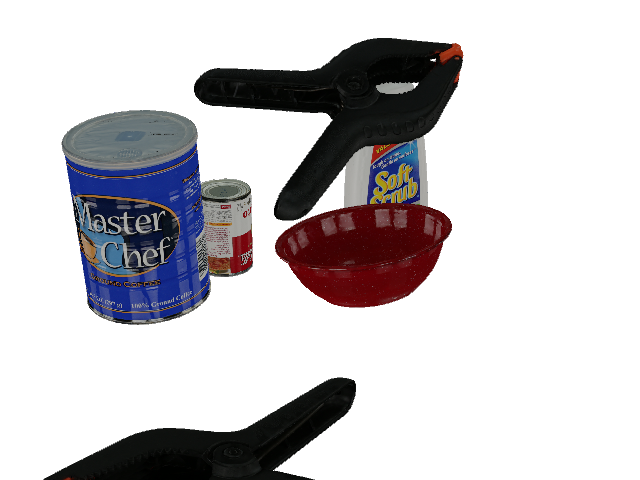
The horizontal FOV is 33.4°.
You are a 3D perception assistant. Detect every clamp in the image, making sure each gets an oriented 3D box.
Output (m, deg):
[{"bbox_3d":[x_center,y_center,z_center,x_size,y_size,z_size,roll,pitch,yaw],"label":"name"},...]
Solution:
[{"bbox_3d":[0.019,-0.076,0.661,0.171,0.120,0.039,-17,-26,-12],"label":"clamp"},{"bbox_3d":[-0.045,0.124,0.576,0.209,0.036,0.165,-1,20,-13],"label":"clamp"}]

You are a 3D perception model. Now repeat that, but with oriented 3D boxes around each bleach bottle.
[{"bbox_3d":[0.066,-0.077,1.178,0.102,0.251,0.068,-10,23,-12],"label":"bleach bottle"}]

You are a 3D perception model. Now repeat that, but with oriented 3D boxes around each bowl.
[{"bbox_3d":[0.042,0.018,0.972,0.162,0.055,0.162,-8,20,3],"label":"bowl"}]

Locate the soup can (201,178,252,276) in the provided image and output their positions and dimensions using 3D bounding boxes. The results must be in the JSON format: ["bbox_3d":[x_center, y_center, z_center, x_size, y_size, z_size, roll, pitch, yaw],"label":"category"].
[{"bbox_3d":[-0.117,-0.016,1.292,0.068,0.102,0.068,1,25,0],"label":"soup can"}]

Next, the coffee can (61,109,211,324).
[{"bbox_3d":[-0.143,-0.020,0.844,0.103,0.140,0.103,-2,28,1],"label":"coffee can"}]
